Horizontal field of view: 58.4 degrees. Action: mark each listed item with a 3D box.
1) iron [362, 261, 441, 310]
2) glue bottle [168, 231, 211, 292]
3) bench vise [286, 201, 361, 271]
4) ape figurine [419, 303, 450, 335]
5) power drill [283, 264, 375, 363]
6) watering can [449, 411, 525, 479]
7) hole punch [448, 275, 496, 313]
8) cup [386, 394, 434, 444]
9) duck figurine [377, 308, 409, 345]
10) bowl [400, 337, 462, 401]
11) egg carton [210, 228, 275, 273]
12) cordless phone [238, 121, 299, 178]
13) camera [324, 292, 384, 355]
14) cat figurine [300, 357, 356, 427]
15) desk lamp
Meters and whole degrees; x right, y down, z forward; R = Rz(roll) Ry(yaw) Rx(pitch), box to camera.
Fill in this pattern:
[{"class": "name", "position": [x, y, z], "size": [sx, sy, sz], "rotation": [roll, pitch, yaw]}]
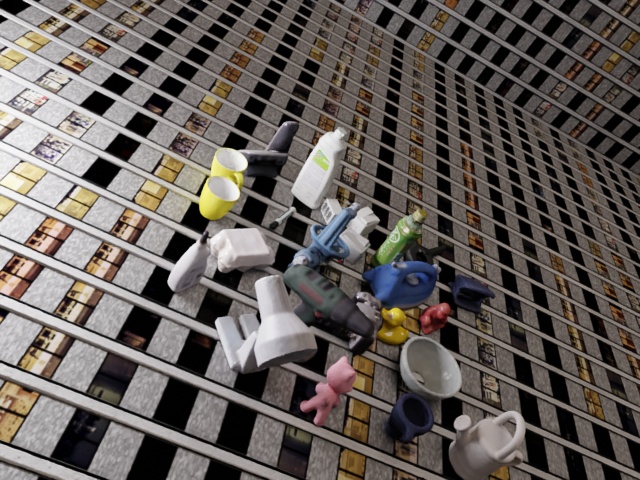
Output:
[{"class": "iron", "position": [0.249, 0.104, 1.556], "size": [0.259, 0.141, 0.118], "rotation": [0, 49, -36]}, {"class": "glue bottle", "position": [-0.267, 0.040, 1.223], "size": [0.037, 0.173, 0.078], "rotation": [47, 40, 17]}, {"class": "bench vise", "position": [0.023, 0.012, 1.426], "size": [0.121, 0.219, 0.207], "rotation": [32, 38, -3]}, {"class": "ape figurine", "position": [0.314, 0.203, 1.538], "size": [0.078, 0.092, 0.076], "rotation": [20, 40, -17]}, {"class": "power drill", "position": [-0.007, 0.171, 1.245], "size": [0.229, 0.208, 0.076], "rotation": [45, 39, 14]}, {"class": "watering can", "position": [0.368, 0.440, 1.243], "size": [0.173, 0.194, 0.101], "rotation": [13, 42, -25]}, {"class": "hole punch", "position": [0.450, 0.146, 1.698], "size": [0.109, 0.091, 0.101], "rotation": [20, 40, -17]}, {"class": "cup", "position": [0.182, 0.401, 1.230], "size": [0.092, 0.095, 0.118], "rotation": [32, 38, -2]}, {"class": "duck figurine", "position": [0.184, 0.210, 1.442], "size": [0.104, 0.086, 0.077], "rotation": [30, 38, -5]}, {"class": "bowl", "position": [0.254, 0.321, 1.383], "size": [0.168, 0.074, 0.167], "rotation": [20, 40, -18]}, {"class": "egg carton", "position": [-0.187, 0.026, 1.381], "size": [0.151, 0.069, 0.107], "rotation": [-5, 52, -39]}, {"class": "cordless phone", "position": [-0.147, -0.273, 1.632], "size": [0.148, 0.185, 0.094], "rotation": [-7, 53, -40]}, {"class": "camera", "position": [0.078, 0.180, 1.384], "size": [0.137, 0.100, 0.143], "rotation": [25, 39, -11]}, {"class": "cat figurine", "position": [0.030, 0.309, 1.199], "size": [0.067, 0.117, 0.128], "rotation": [39, 38, 6]}, {"class": "desk lamp", "position": [-0.110, 0.185, 1.151], "size": [0.118, 0.213, 0.203], "rotation": [-2, 51, -37]}]
